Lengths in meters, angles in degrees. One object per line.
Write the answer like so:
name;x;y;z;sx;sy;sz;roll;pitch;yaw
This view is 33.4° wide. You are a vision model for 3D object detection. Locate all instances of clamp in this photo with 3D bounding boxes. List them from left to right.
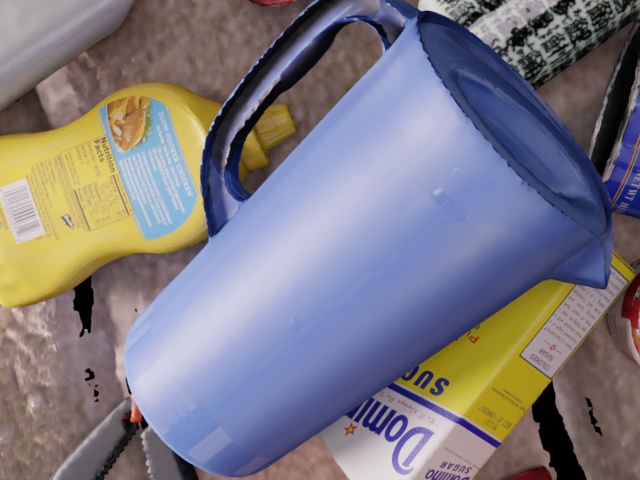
clamp;-0.110;0.192;0.615;0.164;0.036;0.210;18;92;5

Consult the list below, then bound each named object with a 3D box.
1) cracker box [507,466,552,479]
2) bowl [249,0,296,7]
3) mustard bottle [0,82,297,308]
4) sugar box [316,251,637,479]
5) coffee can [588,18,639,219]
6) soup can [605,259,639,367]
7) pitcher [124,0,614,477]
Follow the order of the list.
cracker box;0.060;0.191;0.508;0.164;0.213;0.072;-26;88;5
bowl;0.004;-0.202;0.573;0.055;0.162;0.162;3;90;-38
mustard bottle;-0.105;-0.036;0.605;0.191;0.058;0.096;-20;86;6
sugar box;0.075;0.059;0.569;0.176;0.093;0.048;-51;127;1
coffee can;0.218;-0.048;0.550;0.140;0.102;0.103;16;91;6
soup can;0.189;0.040;0.552;0.068;0.102;0.068;0;89;5
pitcher;0.007;0.005;0.532;0.243;0.144;0.149;-41;41;25
